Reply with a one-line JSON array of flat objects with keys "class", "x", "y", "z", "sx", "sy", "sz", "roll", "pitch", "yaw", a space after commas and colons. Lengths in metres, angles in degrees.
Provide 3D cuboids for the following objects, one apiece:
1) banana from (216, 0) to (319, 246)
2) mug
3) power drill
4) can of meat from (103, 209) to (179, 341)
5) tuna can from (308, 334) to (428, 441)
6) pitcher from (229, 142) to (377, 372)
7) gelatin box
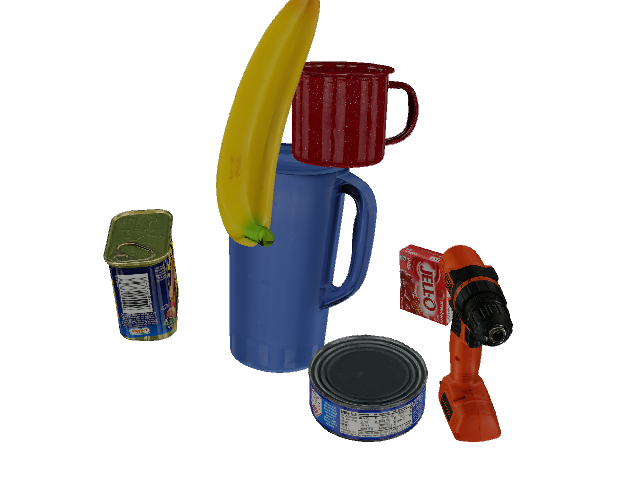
[{"class": "banana", "x": -0.034, "y": -0.072, "z": 0.692, "sx": 0.070, "sy": 0.197, "sz": 0.037, "roll": -20, "pitch": -38, "yaw": 42}, {"class": "mug", "x": 0.028, "y": -0.110, "z": 0.927, "sx": 0.117, "sy": 0.081, "sz": 0.093, "roll": -2, "pitch": 16, "yaw": -13}, {"class": "power drill", "x": 0.166, "y": 0.118, "z": 1.144, "sx": 0.057, "sy": 0.188, "sz": 0.184, "roll": -2, "pitch": 24, "yaw": -3}, {"class": "can of meat", "x": -0.159, "y": 0.031, "z": 0.970, "sx": 0.057, "sy": 0.084, "sz": 0.102, "roll": -4, "pitch": 28, "yaw": -3}, {"class": "tuna can", "x": 0.034, "y": 0.106, "z": 0.771, "sx": 0.086, "sy": 0.034, "sz": 0.086, "roll": 0, "pitch": 30, "yaw": 0}, {"class": "pitcher", "x": -0.032, "y": 0.021, "z": 1.182, "sx": 0.144, "sy": 0.243, "sz": 0.149, "roll": -2, "pitch": 20, "yaw": -18}, {"class": "gelatin box", "x": 0.138, "y": 0.056, "z": 1.365, "sx": 0.073, "sy": 0.089, "sz": 0.030, "roll": 19, "pitch": 34, "yaw": 36}]
